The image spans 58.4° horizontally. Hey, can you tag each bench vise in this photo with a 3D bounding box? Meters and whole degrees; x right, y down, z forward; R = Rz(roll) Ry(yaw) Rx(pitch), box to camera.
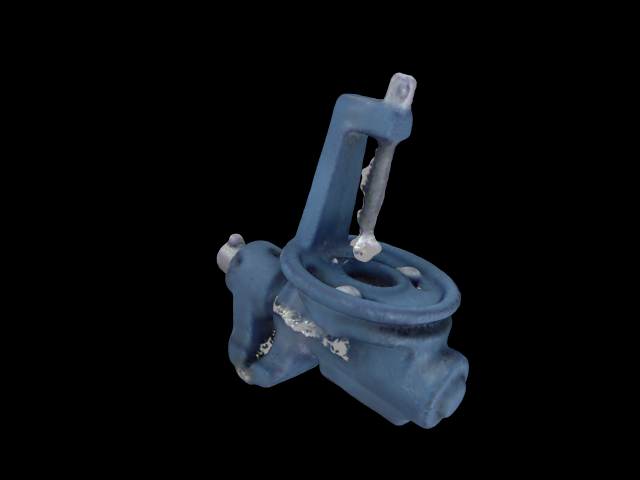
[{"bbox_3d":[-0.001,0.003,0.389,0.206,0.220,0.122,4,11,21],"label":"bench vise"}]
